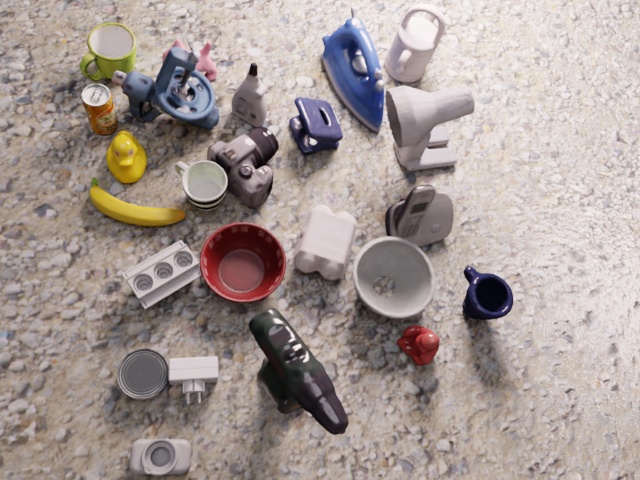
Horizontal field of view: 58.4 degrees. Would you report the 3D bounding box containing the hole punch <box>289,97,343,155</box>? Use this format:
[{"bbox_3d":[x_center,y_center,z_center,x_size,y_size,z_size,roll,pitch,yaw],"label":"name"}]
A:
[{"bbox_3d":[-0.005,-0.253,1.229,0.101,0.091,0.108,-17,72,-18],"label":"hole punch"}]

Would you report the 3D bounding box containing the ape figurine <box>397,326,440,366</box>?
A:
[{"bbox_3d":[0.197,0.196,1.084,0.076,0.092,0.078,-2,68,-12],"label":"ape figurine"}]

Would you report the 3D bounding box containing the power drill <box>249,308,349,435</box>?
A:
[{"bbox_3d":[-0.042,0.228,0.956,0.076,0.208,0.229,-31,77,-21],"label":"power drill"}]

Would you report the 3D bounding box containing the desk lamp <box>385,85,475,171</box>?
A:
[{"bbox_3d":[0.221,-0.242,1.204,0.203,0.213,0.118,-10,70,-15],"label":"desk lamp"}]

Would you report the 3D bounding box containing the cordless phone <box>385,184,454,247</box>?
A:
[{"bbox_3d":[0.214,-0.059,1.143,0.148,0.185,0.094,-16,72,-17],"label":"cordless phone"}]

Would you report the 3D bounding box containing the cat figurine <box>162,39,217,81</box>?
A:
[{"bbox_3d":[-0.280,-0.378,1.207,0.128,0.117,0.067,-34,78,-22],"label":"cat figurine"}]

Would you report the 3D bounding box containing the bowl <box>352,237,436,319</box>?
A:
[{"bbox_3d":[0.138,0.082,1.129,0.167,0.074,0.167,4,67,-10],"label":"bowl"}]

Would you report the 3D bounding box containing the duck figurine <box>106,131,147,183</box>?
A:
[{"bbox_3d":[-0.381,-0.174,1.119,0.077,0.086,0.104,-6,69,-14],"label":"duck figurine"}]

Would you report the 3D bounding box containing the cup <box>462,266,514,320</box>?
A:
[{"bbox_3d":[0.314,0.113,1.142,0.092,0.095,0.117,-33,78,-22],"label":"cup"}]

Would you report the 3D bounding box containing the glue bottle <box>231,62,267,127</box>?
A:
[{"bbox_3d":[-0.140,-0.304,1.176,0.078,0.173,0.037,33,65,3],"label":"glue bottle"}]

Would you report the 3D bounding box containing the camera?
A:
[{"bbox_3d":[-0.137,-0.163,1.158,0.143,0.100,0.137,44,66,8],"label":"camera"}]

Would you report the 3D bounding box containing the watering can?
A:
[{"bbox_3d":[0.222,-0.466,1.308,0.101,0.194,0.173,10,66,-7],"label":"watering can"}]

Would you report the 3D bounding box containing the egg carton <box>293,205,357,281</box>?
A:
[{"bbox_3d":[0.010,0.004,1.137,0.107,0.069,0.150,17,65,-4],"label":"egg carton"}]

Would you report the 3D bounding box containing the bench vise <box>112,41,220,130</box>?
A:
[{"bbox_3d":[-0.299,-0.296,1.113,0.208,0.219,0.121,-4,69,-13],"label":"bench vise"}]

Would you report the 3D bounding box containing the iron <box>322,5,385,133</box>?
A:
[{"bbox_3d":[0.098,-0.383,1.277,0.119,0.141,0.258,-17,72,-18],"label":"iron"}]
